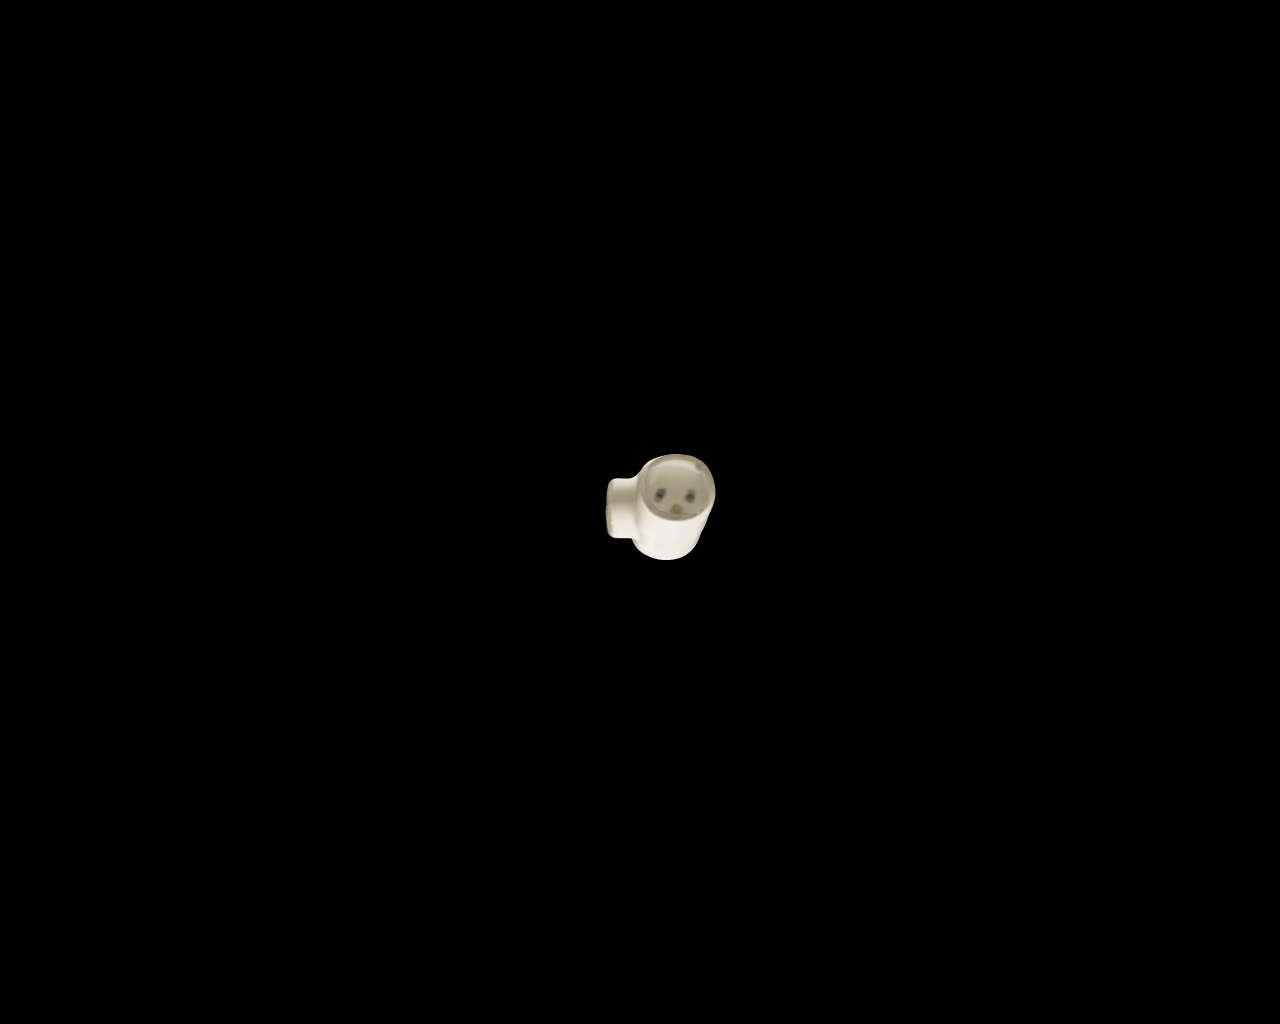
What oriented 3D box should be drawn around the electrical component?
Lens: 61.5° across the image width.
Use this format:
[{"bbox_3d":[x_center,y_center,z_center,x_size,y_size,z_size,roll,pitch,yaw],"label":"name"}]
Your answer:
[{"bbox_3d":[0.001,-0.003,0.650,0.079,0.043,0.077,1,-19,-3],"label":"electrical component"}]
